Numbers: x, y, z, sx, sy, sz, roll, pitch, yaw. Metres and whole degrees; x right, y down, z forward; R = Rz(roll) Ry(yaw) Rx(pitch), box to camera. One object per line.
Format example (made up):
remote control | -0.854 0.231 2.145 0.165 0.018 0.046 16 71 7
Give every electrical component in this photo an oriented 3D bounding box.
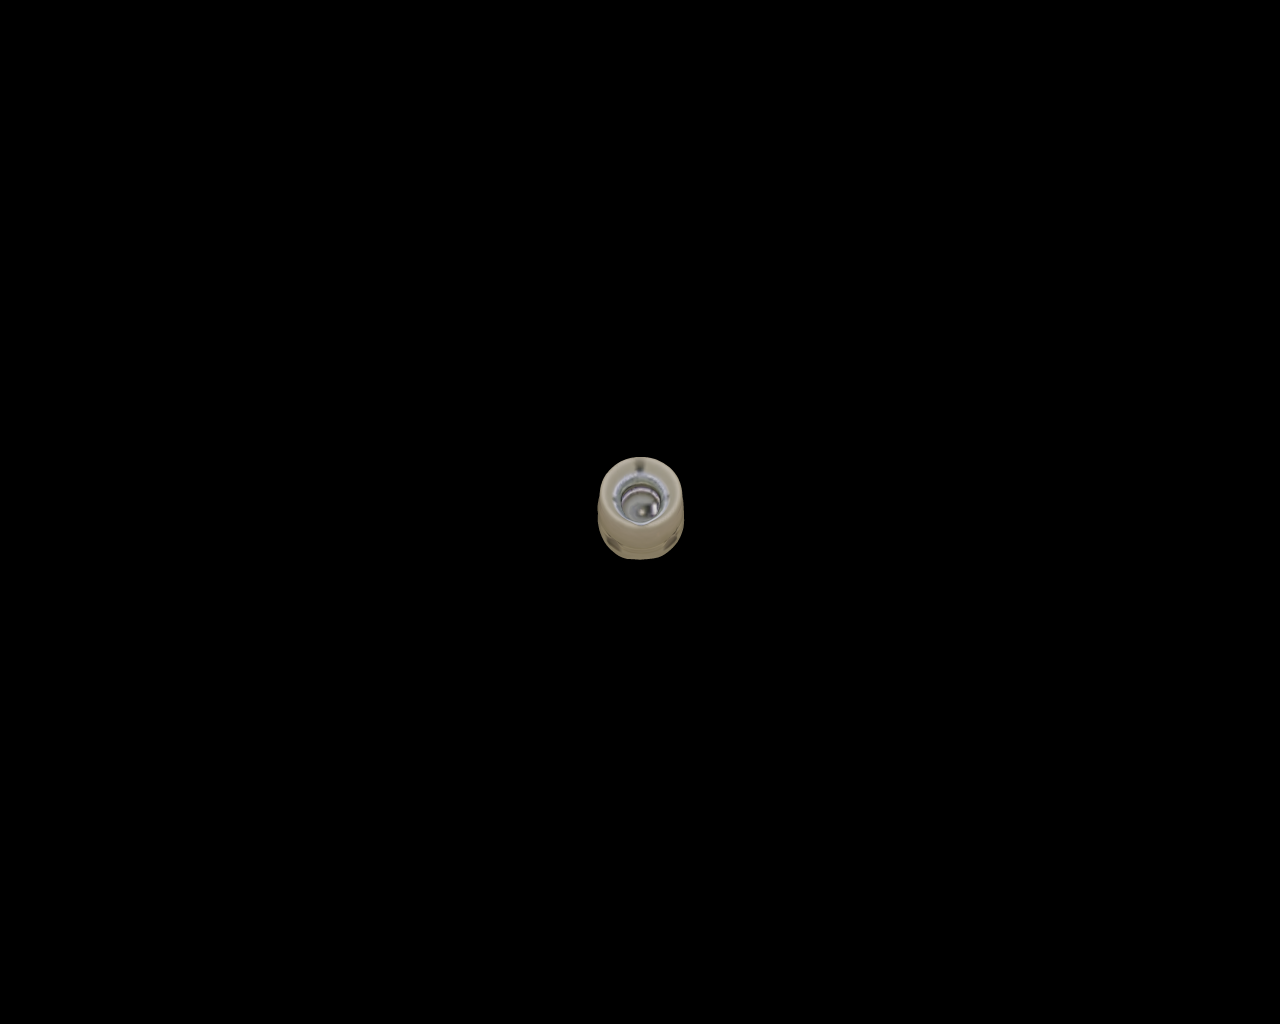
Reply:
electrical component | 0.001 -0.003 0.650 0.055 0.055 0.047 0 -24 0
